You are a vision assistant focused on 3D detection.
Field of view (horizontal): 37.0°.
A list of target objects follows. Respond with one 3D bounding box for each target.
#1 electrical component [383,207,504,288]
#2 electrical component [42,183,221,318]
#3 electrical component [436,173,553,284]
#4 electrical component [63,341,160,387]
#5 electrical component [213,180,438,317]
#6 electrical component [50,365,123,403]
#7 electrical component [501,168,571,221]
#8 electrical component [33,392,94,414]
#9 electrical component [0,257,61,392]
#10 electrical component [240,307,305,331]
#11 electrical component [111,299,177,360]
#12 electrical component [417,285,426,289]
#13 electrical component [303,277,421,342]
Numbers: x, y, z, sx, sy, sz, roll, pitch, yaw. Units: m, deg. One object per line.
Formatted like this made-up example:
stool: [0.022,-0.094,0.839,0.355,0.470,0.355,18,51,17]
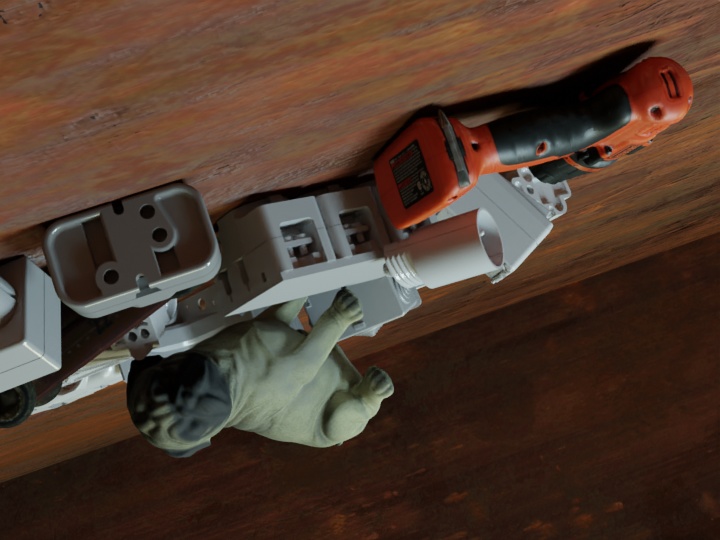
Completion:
electrical component: [0.053,-0.011,0.738,0.081,0.043,0.043,-17,174,26]
electrical component: [-0.133,-0.010,0.641,0.095,0.053,0.059,-18,172,-7]
electrical component: [0.102,-0.046,0.875,0.061,0.096,0.061,-46,178,-12]
electrical component: [-0.233,0.055,0.838,0.109,0.056,0.109,-23,172,21]
electrical component: [-0.026,-0.022,0.786,0.150,0.061,0.089,-14,170,-37]
electrical component: [-0.256,0.084,0.989,0.095,0.053,0.059,-23,172,24]
electrical component: [0.140,-0.061,0.949,0.078,0.058,0.057,-13,167,-45]
electrical component: [-0.320,0.117,1.101,0.077,0.043,0.079,-19,172,-5]
electrical component: [-0.222,0.024,0.649,0.047,0.065,0.076,-21,143,11]
electrical component: [-0.086,0.054,1.037,0.061,0.096,0.061,-20,172,-5]
electrical component: [-0.165,0.027,0.802,0.048,0.066,0.055,-15,-166,14]
electrical component: [0.042,-0.011,1.042,0.054,0.059,0.095,-22,172,18]
electrical component: [-0.008,0.010,0.929,0.100,0.099,0.048,-23,-175,21]
